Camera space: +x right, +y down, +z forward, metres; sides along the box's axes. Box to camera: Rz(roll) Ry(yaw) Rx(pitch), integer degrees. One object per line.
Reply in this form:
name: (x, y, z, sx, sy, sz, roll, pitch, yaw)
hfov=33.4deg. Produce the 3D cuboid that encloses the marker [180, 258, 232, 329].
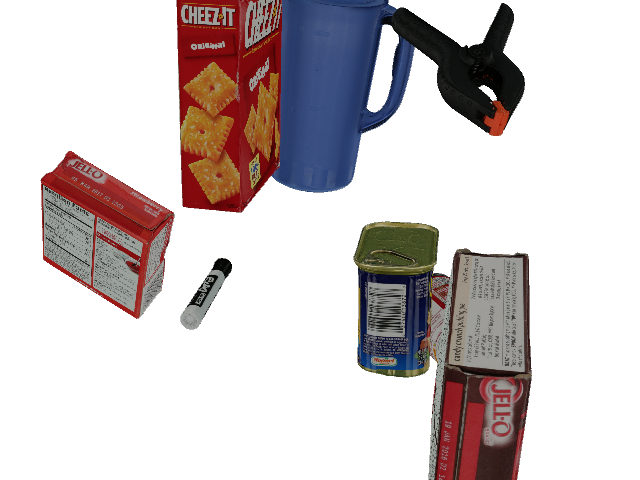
marker: (-0.109, 0.049, 1.033, 0.020, 0.020, 0.121, 0, 24, 12)

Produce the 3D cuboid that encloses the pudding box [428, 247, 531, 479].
pudding box: (0.071, 0.067, 0.472, 0.039, 0.090, 0.113, 6, 26, 5)

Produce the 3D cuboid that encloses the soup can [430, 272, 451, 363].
soup can: (0.124, 0.082, 0.978, 0.068, 0.068, 0.102, 0, 25, -29)

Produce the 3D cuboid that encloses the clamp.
clamp: (0.130, -0.164, 0.981, 0.120, 0.171, 0.039, -2, -44, -1)

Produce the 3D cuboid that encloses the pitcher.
pitcher: (0.011, -0.184, 1.285, 0.144, 0.243, 0.149, -7, 29, -26)

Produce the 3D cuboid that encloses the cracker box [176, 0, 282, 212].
cracker box: (-0.086, -0.155, 1.080, 0.072, 0.214, 0.164, 6, 22, 10)

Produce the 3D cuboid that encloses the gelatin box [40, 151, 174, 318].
gelatin box: (-0.127, -0.002, 0.633, 0.073, 0.030, 0.089, 30, -36, 8)

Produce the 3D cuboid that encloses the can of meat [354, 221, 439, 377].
can of meat: (0.055, 0.041, 0.775, 0.057, 0.084, 0.102, 3, 18, 7)
